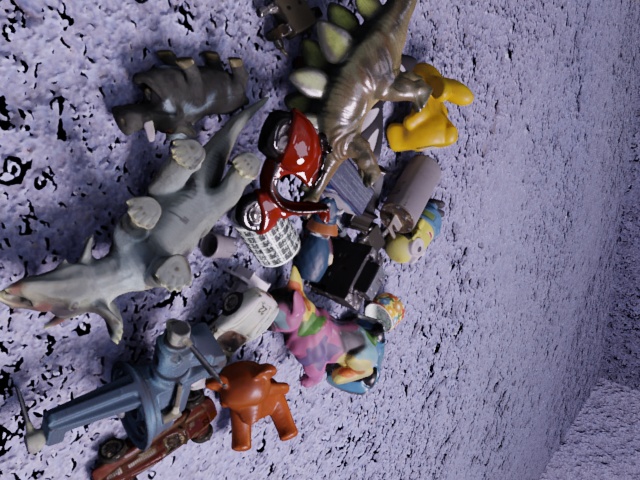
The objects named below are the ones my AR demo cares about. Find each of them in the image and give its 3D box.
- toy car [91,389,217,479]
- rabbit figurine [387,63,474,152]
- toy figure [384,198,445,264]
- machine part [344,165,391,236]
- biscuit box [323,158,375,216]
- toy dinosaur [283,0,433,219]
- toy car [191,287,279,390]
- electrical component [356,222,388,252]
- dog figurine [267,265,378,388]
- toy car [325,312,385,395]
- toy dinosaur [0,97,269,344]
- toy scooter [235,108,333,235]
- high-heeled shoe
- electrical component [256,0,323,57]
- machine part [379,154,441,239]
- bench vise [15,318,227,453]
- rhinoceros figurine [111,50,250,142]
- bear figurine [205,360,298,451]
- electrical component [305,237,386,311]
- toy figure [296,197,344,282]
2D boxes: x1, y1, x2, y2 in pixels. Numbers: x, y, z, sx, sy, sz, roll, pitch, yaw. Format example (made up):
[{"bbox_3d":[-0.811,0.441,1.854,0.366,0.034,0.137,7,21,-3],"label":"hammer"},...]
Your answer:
[{"bbox_3d":[-0.240,0.305,0.809,0.202,0.053,0.089,-28,126,-41],"label":"toy car"},{"bbox_3d":[0.207,-0.265,1.049,0.122,0.162,0.173,-2,87,-31],"label":"rabbit figurine"},{"bbox_3d":[0.210,-0.019,1.175,0.180,0.089,0.082,-53,125,-34],"label":"toy figure"},{"bbox_3d":[0.091,-0.082,1.052,0.084,0.039,0.138,20,89,-44],"label":"machine part"},{"bbox_3d":[0.019,-0.121,0.939,0.202,0.059,0.063,44,71,-47],"label":"biscuit box"},{"bbox_3d":[0.065,-0.248,0.797,0.198,0.105,0.471,27,96,-16],"label":"toy dinosaur"},{"bbox_3d":[-0.150,0.153,0.819,0.202,0.056,0.073,-45,137,1],"label":"toy car"},{"bbox_3d":[0.109,-0.004,1.109,0.094,0.021,0.063,-46,132,-27],"label":"electrical component"},{"bbox_3d":[-0.001,0.147,0.939,0.108,0.192,0.218,-94,173,-56],"label":"dog figurine"},{"bbox_3d":[0.079,0.238,1.114,0.102,0.109,0.161,62,43,-66],"label":"toy car"},{"bbox_3d":[-0.194,-0.025,0.684,0.131,0.192,0.405,48,48,-15],"label":"toy dinosaur"},{"bbox_3d":[-0.033,-0.086,0.761,0.135,0.075,0.183,16,101,-21],"label":"toy scooter"},{"bbox_3d":[0.123,-0.235,0.945,0.249,0.145,0.086,-37,162,-20],"label":"high-heeled shoe"},{"bbox_3d":[-0.045,-0.330,0.811,0.078,0.045,0.102,50,59,-13],"label":"electrical component"},{"bbox_3d":[0.186,-0.096,1.095,0.243,0.079,0.079,-55,138,-36],"label":"machine part"},{"bbox_3d":[-0.242,0.196,0.682,0.240,0.129,0.223,-15,154,-38],"label":"bench vise"},{"bbox_3d":[-0.178,-0.186,0.696,0.190,0.073,0.112,-29,134,-41],"label":"rhinoceros figurine"},{"bbox_3d":[-0.104,0.260,0.845,0.195,0.120,0.132,95,-19,-72],"label":"bear figurine"},{"bbox_3d":[0.054,0.061,0.986,0.058,0.134,0.115,42,70,-47],"label":"electrical component"},{"bbox_3d":[-0.003,-0.003,0.956,0.064,0.058,0.154,13,97,-28],"label":"toy figure"}]
